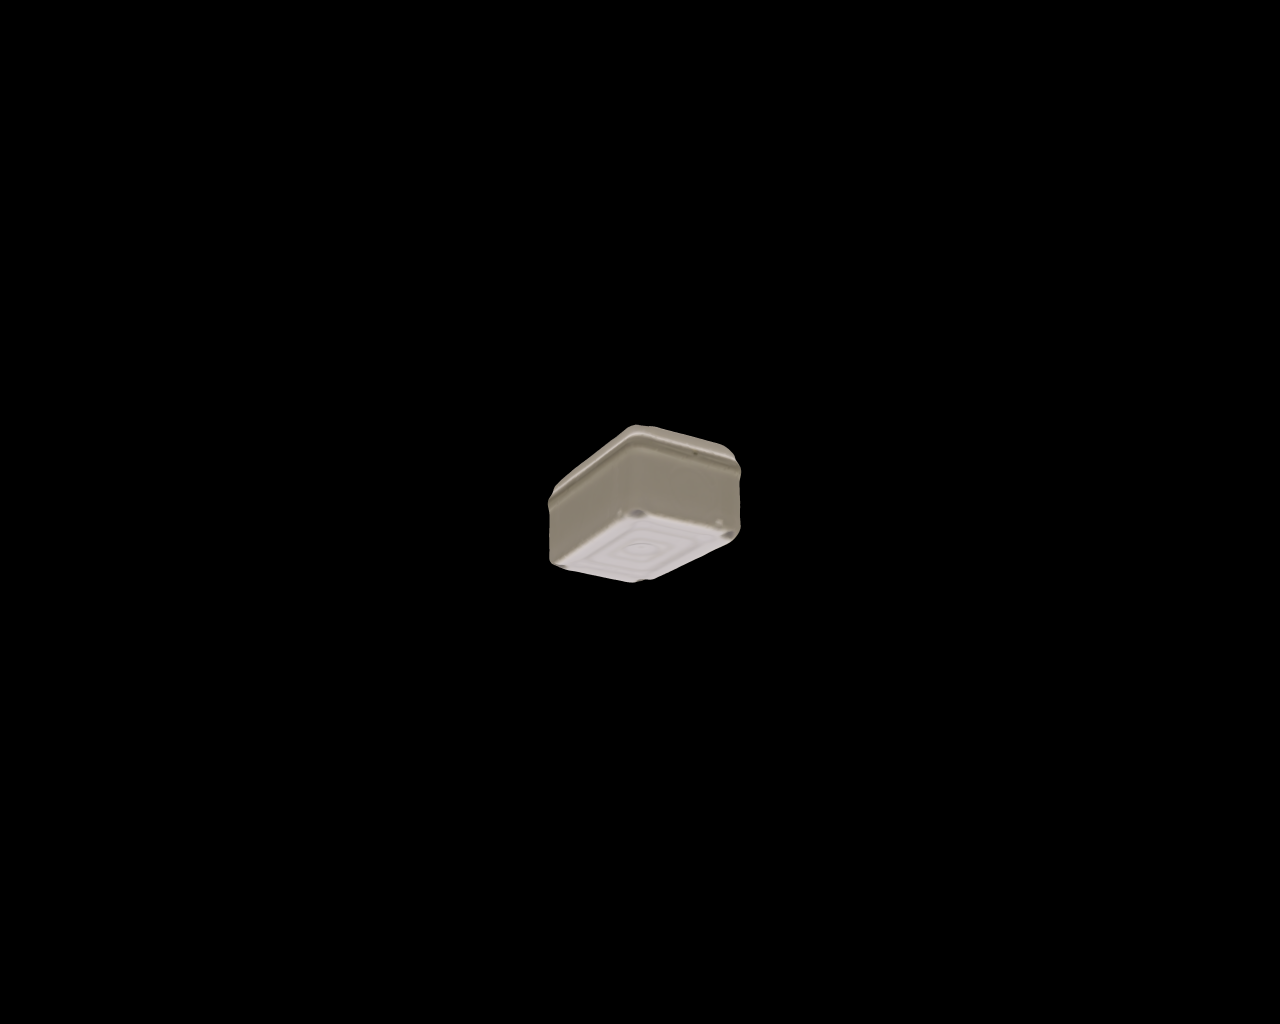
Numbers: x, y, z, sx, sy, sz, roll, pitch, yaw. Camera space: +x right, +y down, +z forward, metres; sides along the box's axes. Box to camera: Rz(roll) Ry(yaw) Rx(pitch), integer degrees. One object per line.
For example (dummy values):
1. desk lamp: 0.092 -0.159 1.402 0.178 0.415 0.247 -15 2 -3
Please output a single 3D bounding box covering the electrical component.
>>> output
1. electrical component: 0.001 -0.003 0.650 0.078 0.057 0.113 13 -26 -29
